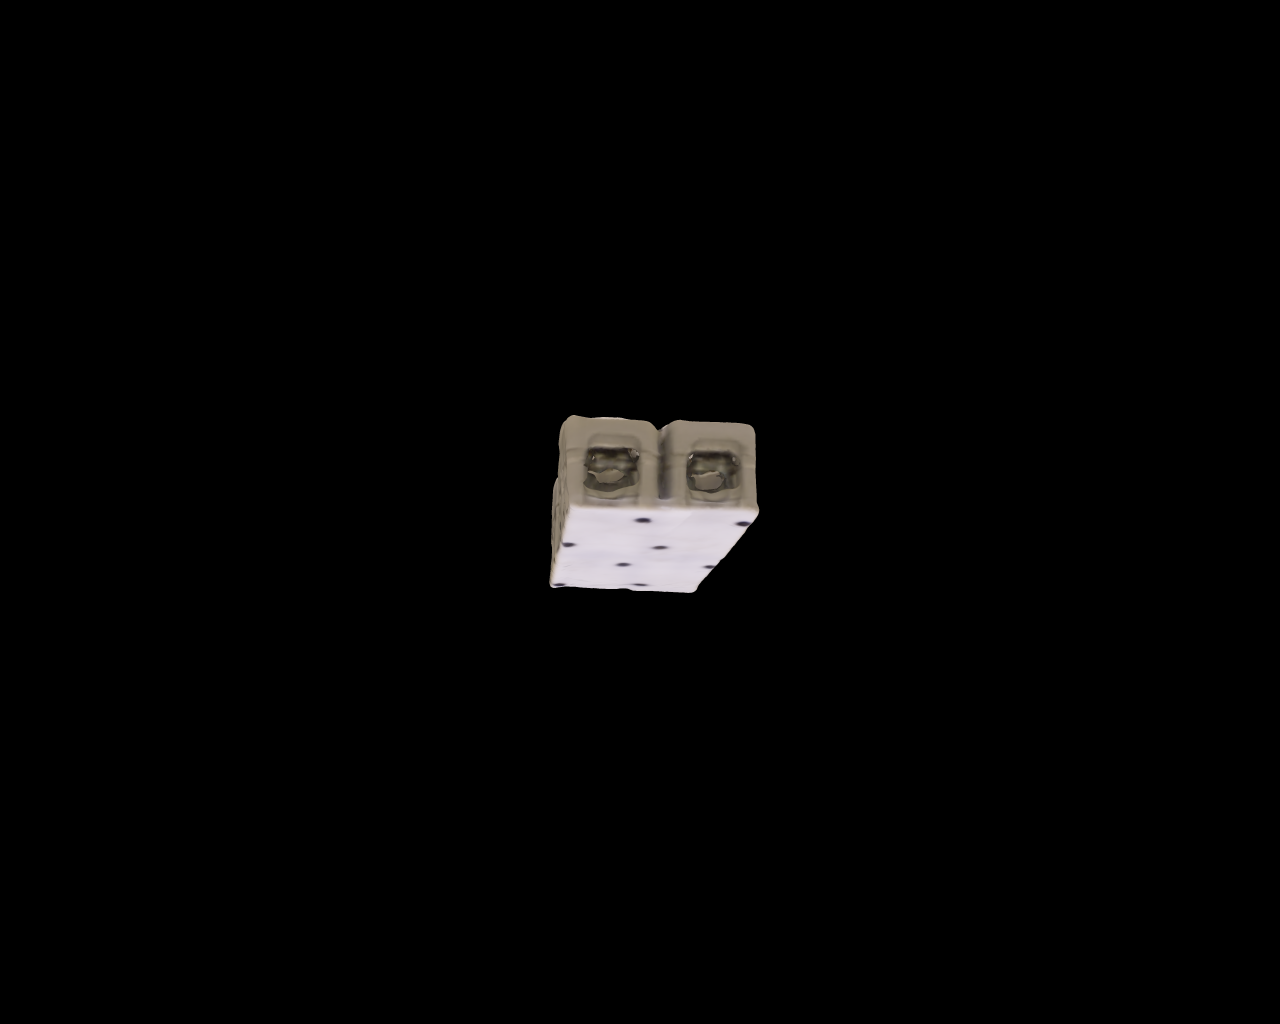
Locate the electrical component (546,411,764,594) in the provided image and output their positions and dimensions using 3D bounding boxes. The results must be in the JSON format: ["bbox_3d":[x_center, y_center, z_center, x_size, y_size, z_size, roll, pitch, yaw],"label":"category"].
[{"bbox_3d":[0.001,-0.003,0.650,0.105,0.060,0.186,2,-18,-7],"label":"electrical component"}]
